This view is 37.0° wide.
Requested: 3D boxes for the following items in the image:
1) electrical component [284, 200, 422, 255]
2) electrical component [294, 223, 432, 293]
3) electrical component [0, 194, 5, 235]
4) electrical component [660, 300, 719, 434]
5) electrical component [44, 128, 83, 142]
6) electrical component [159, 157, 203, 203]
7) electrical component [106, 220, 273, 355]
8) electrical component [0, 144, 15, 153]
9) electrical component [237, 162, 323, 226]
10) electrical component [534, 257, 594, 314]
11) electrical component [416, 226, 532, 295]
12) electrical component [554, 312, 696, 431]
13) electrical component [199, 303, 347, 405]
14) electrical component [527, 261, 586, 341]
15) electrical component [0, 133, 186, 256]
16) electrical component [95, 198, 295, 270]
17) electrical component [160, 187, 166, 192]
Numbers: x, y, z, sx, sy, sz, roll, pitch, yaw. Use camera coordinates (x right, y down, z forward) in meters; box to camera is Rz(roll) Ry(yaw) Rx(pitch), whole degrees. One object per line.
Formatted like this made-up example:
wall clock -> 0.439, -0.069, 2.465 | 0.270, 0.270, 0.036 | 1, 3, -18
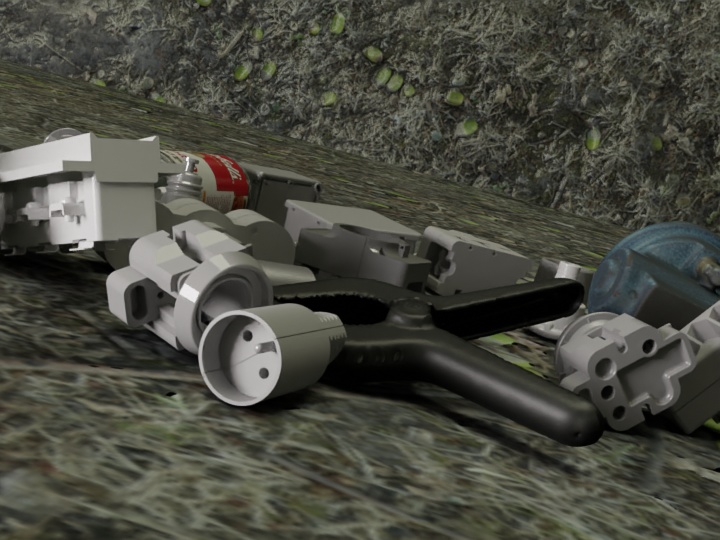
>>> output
electrical component -> -0.011, -0.022, 0.902 | 0.100, 0.048, 0.100 | 5, 14, -32
electrical component -> 0.000, 0.000, 0.780 | 0.089, 0.055, 0.050 | 19, 10, 24
electrical component -> -0.234, -0.030, 0.597 | 0.055, 0.055, 0.047 | 16, 12, 7
electrical component -> 0.232, 0.073, 0.683 | 0.075, 0.083, 0.047 | 52, 1, -14
electrical component -> -0.280, -0.109, 1.038 | 0.066, 0.048, 0.055 | 10, 17, -31
electrical component -> -0.130, -0.042, 0.769 | 0.040, 0.078, 0.040 | 14, 0, 0
electrical component -> -0.082, 0.011, 0.561 | 0.078, 0.058, 0.057 | -23, 35, -36
electrical component -> -0.238, -0.052, 0.712 | 0.078, 0.058, 0.057 | 6, 15, -44
electrical component -> -0.093, -0.065, 1.009 | 0.061, 0.061, 0.096 | 23, 12, 42
electrical component -> 0.188, 0.017, 1.007 | 0.055, 0.047, 0.055 | 14, 9, -2
electrical component -> 0.096, -0.003, 0.953 | 0.089, 0.050, 0.056 | 13, 11, -32
electrical component -> 0.152, 0.057, 0.646 | 0.078, 0.058, 0.057 | -27, 16, -7
electrical component -> -0.038, 0.038, 0.522 | 0.043, 0.043, 0.081 | 18, 9, 22
electrical component -> 0.162, 0.025, 0.871 | 0.048, 0.062, 0.048 | 15, 9, -2
electrical component -> -0.171, -0.042, 0.640 | 0.079, 0.063, 0.121 | -3, 1, -44
electrical component -> -0.104, -0.015, 0.714 | 0.138, 0.052, 0.074 | 9, 11, -33
electrical component -> -0.156, -0.040, 0.813 | 0.066, 0.048, 0.055 | 7, 4, -41
